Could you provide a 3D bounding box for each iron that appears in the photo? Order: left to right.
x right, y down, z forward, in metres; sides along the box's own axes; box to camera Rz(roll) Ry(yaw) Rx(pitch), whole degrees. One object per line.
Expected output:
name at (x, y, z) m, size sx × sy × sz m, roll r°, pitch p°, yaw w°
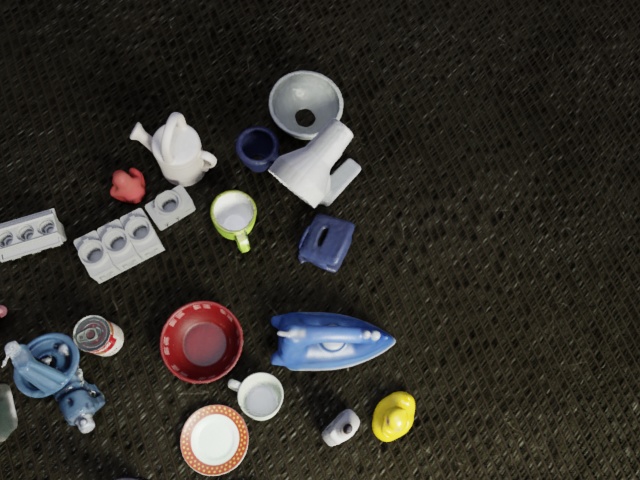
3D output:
iron at (0.032, 0.190, 1.118) m, size 0.258 × 0.141 × 0.118 m, roll -1°, pitch 73°, yaw -4°

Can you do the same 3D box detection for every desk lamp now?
desk lamp at (-0.005, -0.150, 1.180) m, size 0.118 × 0.213 × 0.203 m, roll 39°, pitch 75°, yaw 8°

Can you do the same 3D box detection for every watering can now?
watering can at (-0.302, -0.192, 1.180) m, size 0.173 × 0.194 × 0.101 m, roll -3°, pitch 73°, yaw -5°

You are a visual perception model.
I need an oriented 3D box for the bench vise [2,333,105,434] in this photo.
bench vise at (-0.467, 0.243, 1.025) m, size 0.207 × 0.220 × 0.121 m, roll 34°, pitch 74°, yaw 6°

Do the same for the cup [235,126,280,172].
cup at (-0.123, -0.180, 1.242) m, size 0.117 × 0.095 × 0.092 m, roll 32°, pitch 74°, yaw 6°

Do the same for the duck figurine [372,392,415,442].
duck figurine at (0.148, 0.342, 1.110) m, size 0.077 × 0.086 × 0.105 m, roll 37°, pitch 74°, yaw 7°

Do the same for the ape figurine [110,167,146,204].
ape figurine at (-0.408, -0.119, 1.204) m, size 0.078 × 0.092 × 0.076 m, roll -31°, pitch 78°, yaw -12°

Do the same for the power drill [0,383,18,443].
power drill at (-0.619, 0.296, 1.003) m, size 0.076 × 0.208 × 0.229 m, roll -19°, pitch 76°, yaw -9°

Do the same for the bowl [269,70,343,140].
bowl at (-0.032, -0.292, 1.293) m, size 0.167 × 0.075 × 0.167 m, roll 1°, pitch 73°, yaw -4°

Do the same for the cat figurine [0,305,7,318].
cat figurine at (-0.663, 0.135, 1.096) m, size 0.127 × 0.118 × 0.067 m, roll 23°, pitch 73°, yaw 3°

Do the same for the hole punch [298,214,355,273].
hole punch at (0.011, 0.004, 1.199) m, size 0.101 × 0.091 × 0.109 m, roll 23°, pitch 73°, yaw 3°

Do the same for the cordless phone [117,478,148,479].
cordless phone at (-0.335, 0.489, 0.979) m, size 0.094 × 0.185 × 0.147 m, roll -6°, pitch 74°, yaw -6°

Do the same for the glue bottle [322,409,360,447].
glue bottle at (0.043, 0.348, 1.055) m, size 0.078 × 0.173 × 0.037 m, roll -40°, pitch 80°, yaw -14°
